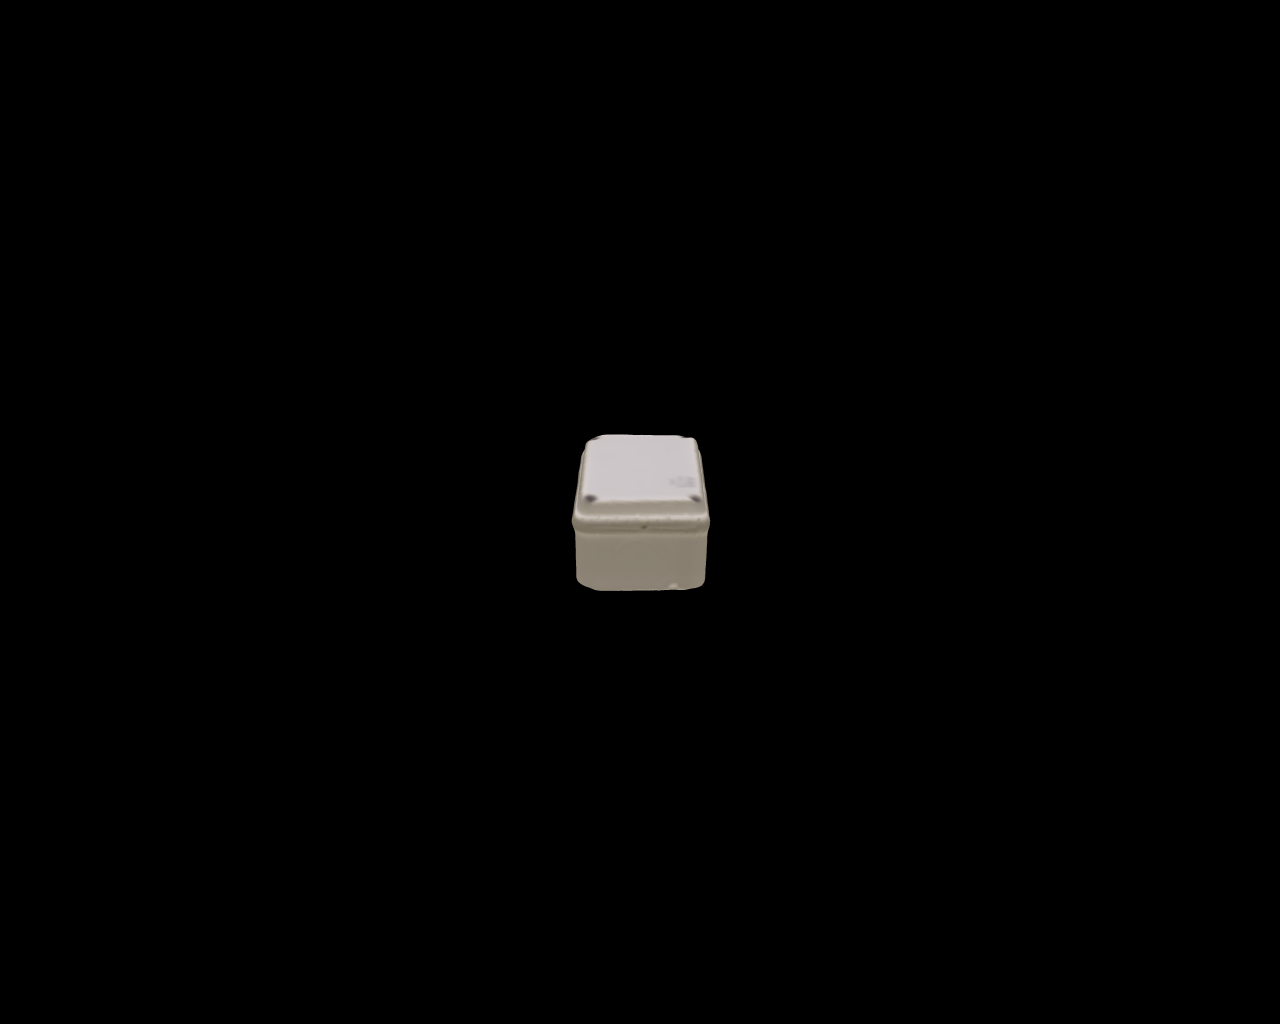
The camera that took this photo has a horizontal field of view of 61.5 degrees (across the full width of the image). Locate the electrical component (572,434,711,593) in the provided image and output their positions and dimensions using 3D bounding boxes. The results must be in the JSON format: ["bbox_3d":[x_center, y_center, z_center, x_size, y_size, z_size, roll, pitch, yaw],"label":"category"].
[{"bbox_3d":[0.001,-0.003,0.650,0.078,0.057,0.113,0,25,0],"label":"electrical component"}]
